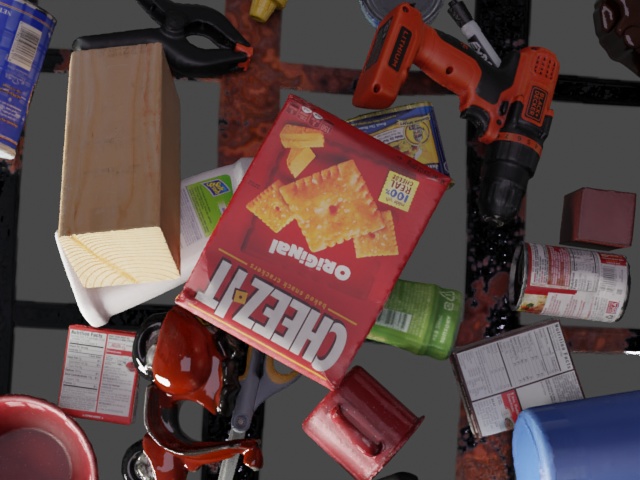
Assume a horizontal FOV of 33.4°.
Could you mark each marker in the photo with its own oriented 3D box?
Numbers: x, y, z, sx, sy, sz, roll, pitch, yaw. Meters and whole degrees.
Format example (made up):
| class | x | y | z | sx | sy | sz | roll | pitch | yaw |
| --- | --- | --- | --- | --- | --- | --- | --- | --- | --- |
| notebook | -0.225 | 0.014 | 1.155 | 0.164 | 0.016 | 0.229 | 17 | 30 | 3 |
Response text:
| class | x | y | z | sx | sy | sz | roll | pitch | yaw |
| --- | --- | --- | --- | --- | --- | --- | --- | --- | --- |
| marker | 0.165 | -0.189 | 1.067 | 0.020 | 0.020 | 0.121 | -32 | 86 | -3 |

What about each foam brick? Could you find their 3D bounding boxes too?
| class | x | y | z | sx | sy | sz | roll | pitch | yaw |
| --- | --- | --- | --- | --- | --- | --- | --- | --- | --- |
| foam brick | 0.266 | -0.019 | 1.026 | 0.053 | 0.078 | 0.051 | 8 | 86 | 0 |

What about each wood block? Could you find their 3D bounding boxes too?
| class | x | y | z | sx | sy | sz | roll | pitch | yaw |
| --- | --- | --- | --- | --- | --- | --- | --- | --- | --- |
| wood block | -0.179 | -0.070 | 0.973 | 0.090 | 0.091 | 0.206 | -6 | 58 | 2 |

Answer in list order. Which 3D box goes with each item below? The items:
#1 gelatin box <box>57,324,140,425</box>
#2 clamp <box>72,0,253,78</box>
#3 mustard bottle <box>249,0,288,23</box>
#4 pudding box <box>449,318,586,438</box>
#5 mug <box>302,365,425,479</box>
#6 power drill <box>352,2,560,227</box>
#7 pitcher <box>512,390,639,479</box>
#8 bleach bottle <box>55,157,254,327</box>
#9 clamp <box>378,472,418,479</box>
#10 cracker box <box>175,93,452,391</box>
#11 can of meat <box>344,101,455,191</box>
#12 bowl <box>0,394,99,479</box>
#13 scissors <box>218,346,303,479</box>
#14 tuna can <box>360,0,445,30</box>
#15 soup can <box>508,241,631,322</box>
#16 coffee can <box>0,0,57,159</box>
| class | x | y | z | sx | sy | sz | roll | pitch | yaw |
| --- | --- | --- | --- | --- | --- | --- | --- | --- | --- |
| gelatin box | -0.210 | 0.129 | 1.030 | 0.073 | 0.030 | 0.089 | 8 | 85 | 1 |
| clamp | -0.149 | -0.214 | 1.048 | 0.171 | 0.039 | 0.120 | 12 | 70 | -14 |
| mustard bottle | -0.024 | -0.304 | 1.054 | 0.096 | 0.058 | 0.191 | 24 | 85 | -5 |
| pudding box | 0.190 | 0.134 | 1.032 | 0.113 | 0.039 | 0.090 | -17 | 85 | -4 |
| mug | 0.036 | 0.173 | 0.990 | 0.081 | 0.117 | 0.093 | 42 | 97 | 7 |
| power drill | 0.128 | -0.124 | 0.999 | 0.187 | 0.057 | 0.184 | 23 | 71 | -16 |
| pitcher | 0.307 | 0.205 | 0.969 | 0.242 | 0.149 | 0.145 | -5 | 117 | -5 |
| bleach bottle | -0.119 | -0.009 | 1.024 | 0.250 | 0.068 | 0.102 | -22 | 74 | -4 |
| clamp | -0.002 | 0.260 | 0.985 | 0.210 | 0.036 | 0.165 | 7 | 129 | 6 |
| cracker box | -0.006 | 0.001 | 0.948 | 0.164 | 0.072 | 0.213 | 29 | 88 | 0 |
| can of meat | 0.071 | -0.082 | 1.039 | 0.102 | 0.057 | 0.084 | -12 | 83 | -2 |
| bowl | -0.285 | 0.225 | 1.008 | 0.162 | 0.055 | 0.162 | 0 | 85 | -1 |
| scissors | -0.057 | 0.169 | 1.036 | 0.096 | 0.016 | 0.202 | -1 | 85 | 0 |
| tuna can | 0.082 | -0.247 | 1.064 | 0.086 | 0.034 | 0.086 | 0 | 85 | -1 |
| soup can | 0.238 | 0.041 | 1.025 | 0.102 | 0.068 | 0.068 | 7 | 85 | -1 |
| coffee can | -0.321 | -0.159 | 1.016 | 0.103 | 0.103 | 0.140 | 16 | 85 | 0 |
